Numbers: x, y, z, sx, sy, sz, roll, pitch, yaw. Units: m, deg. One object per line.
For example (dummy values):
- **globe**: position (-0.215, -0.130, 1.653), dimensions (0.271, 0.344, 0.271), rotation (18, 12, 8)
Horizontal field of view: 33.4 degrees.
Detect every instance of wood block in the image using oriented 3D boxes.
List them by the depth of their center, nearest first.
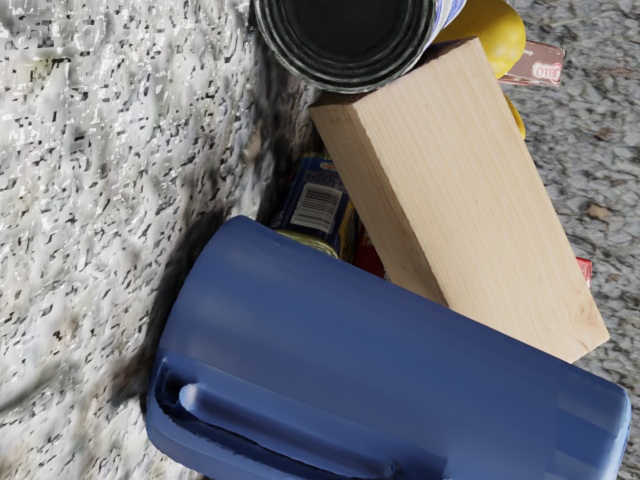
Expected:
- **wood block**: position (0.085, -0.012, 0.668), dimensions (0.206, 0.090, 0.090), rotation (63, -14, -14)

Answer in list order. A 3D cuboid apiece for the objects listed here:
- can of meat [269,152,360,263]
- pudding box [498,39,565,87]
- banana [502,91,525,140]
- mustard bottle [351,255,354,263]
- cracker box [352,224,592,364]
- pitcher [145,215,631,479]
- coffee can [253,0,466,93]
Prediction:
- **can of meat**: position (-0.005, 0.001, 0.760), dimensions (0.102, 0.057, 0.084), rotation (92, 14, -50)
- **pudding box**: position (0.146, -0.163, 0.952), dimensions (0.090, 0.113, 0.039), rotation (16, -83, 57)
- **banana**: position (0.146, -0.116, 0.992), dimensions (0.198, 0.037, 0.069), rotation (-174, -119, -82)
- **mustard bottle**: position (0.060, 0.073, 0.885), dimensions (0.191, 0.058, 0.096), rotation (19, 89, -61)
- **cracker box**: position (0.110, 0.075, 0.807), dimensions (0.213, 0.072, 0.164), rotation (12, 91, -44)
- **pitcher**: position (0.033, 0.092, 0.575), dimensions (0.145, 0.243, 0.149), rotation (80, 33, -67)
- **coffee can**: position (0.031, -0.153, 0.627), dimensions (0.140, 0.103, 0.103), rotation (-54, 155, -63)
